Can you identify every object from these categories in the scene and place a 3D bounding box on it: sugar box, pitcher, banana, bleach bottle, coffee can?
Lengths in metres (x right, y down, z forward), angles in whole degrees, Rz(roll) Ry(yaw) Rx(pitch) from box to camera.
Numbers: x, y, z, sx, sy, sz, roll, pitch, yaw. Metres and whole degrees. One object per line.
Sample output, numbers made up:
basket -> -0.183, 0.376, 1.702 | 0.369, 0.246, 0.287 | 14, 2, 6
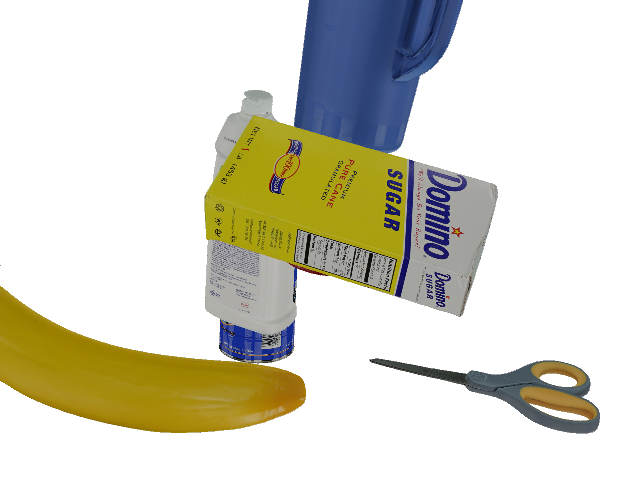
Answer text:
sugar box -> 0.021, -0.019, 0.699 | 0.176, 0.048, 0.093 | 15, 46, 10
pitcher -> 0.053, -0.205, 0.998 | 0.145, 0.243, 0.149 | 11, 17, 2
banana -> -0.107, 0.056, 0.519 | 0.198, 0.069, 0.037 | 21, -38, 16
bleach bottle -> -0.067, -0.032, 1.121 | 0.103, 0.251, 0.068 | 18, 27, 23
coffee can -> -0.082, 0.077, 1.412 | 0.103, 0.140, 0.103 | 3, 21, -1

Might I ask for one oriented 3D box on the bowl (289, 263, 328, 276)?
bowl -> 0.013, -0.013, 0.900 | 0.162, 0.055, 0.162 | 2, 24, -1

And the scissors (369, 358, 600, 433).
scissors -> 0.153, 0.119, 0.951 | 0.202, 0.016, 0.096 | 19, 32, 21
